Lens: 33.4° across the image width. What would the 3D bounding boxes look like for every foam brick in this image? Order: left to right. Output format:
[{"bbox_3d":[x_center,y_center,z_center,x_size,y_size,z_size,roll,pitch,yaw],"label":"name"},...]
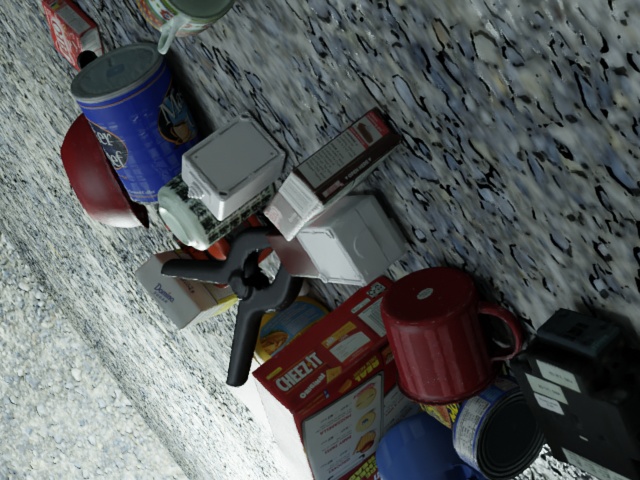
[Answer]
[{"bbox_3d":[-0.007,0.001,1.030,0.051,0.053,0.078,57,158,-15],"label":"foam brick"}]

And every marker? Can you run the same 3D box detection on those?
[{"bbox_3d":[-0.040,0.011,1.165,0.020,0.020,0.121,25,147,51],"label":"marker"}]

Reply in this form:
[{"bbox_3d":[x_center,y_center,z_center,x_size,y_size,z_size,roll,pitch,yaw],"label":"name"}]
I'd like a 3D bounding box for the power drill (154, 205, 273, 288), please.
[{"bbox_3d":[-0.136,-0.024,1.261,0.184,0.057,0.188,52,163,-11],"label":"power drill"}]

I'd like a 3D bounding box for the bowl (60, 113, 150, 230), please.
[{"bbox_3d":[-0.254,-0.076,1.229,0.162,0.055,0.162,161,85,-90],"label":"bowl"}]

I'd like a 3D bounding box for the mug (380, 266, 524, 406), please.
[{"bbox_3d":[0.108,0.076,0.877,0.117,0.093,0.081,-2,125,28],"label":"mug"}]

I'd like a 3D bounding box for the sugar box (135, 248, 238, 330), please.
[{"bbox_3d":[-0.163,0.057,1.350,0.093,0.048,0.176,49,-166,6],"label":"sugar box"}]

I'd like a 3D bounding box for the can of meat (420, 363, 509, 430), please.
[{"bbox_3d":[0.125,0.131,0.962,0.084,0.057,0.102,30,151,50],"label":"can of meat"}]

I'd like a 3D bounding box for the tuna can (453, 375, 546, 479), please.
[{"bbox_3d":[0.154,0.158,0.903,0.034,0.086,0.086,28,149,52],"label":"tuna can"}]

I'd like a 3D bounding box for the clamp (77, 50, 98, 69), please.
[{"bbox_3d":[-0.224,-0.145,1.268,0.120,0.039,0.171,42,165,22],"label":"clamp"}]

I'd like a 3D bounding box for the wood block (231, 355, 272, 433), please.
[{"bbox_3d":[-0.049,0.157,1.328,0.090,0.090,0.206,45,159,14],"label":"wood block"}]

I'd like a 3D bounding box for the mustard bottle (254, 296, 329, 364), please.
[{"bbox_3d":[-0.020,0.115,1.185,0.192,0.096,0.058,38,158,33],"label":"mustard bottle"}]

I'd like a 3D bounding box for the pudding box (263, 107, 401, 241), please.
[{"bbox_3d":[0.008,-0.051,0.857,0.039,0.090,0.114,50,159,0],"label":"pudding box"}]

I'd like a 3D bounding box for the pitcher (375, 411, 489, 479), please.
[{"bbox_3d":[0.138,0.270,0.980,0.144,0.149,0.243,34,-156,-41],"label":"pitcher"}]

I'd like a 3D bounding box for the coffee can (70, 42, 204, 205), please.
[{"bbox_3d":[-0.186,-0.123,1.130,0.103,0.102,0.140,28,149,48],"label":"coffee can"}]

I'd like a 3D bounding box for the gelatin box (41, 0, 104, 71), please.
[{"bbox_3d":[-0.289,-0.238,1.259,0.073,0.030,0.089,44,159,19],"label":"gelatin box"}]

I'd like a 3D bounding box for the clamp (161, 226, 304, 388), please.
[{"bbox_3d":[-0.074,0.057,1.140,0.210,0.036,0.164,-33,82,38],"label":"clamp"}]

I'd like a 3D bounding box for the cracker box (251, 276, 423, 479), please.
[{"bbox_3d":[0.032,0.158,1.050,0.072,0.164,0.213,40,157,35],"label":"cracker box"}]
